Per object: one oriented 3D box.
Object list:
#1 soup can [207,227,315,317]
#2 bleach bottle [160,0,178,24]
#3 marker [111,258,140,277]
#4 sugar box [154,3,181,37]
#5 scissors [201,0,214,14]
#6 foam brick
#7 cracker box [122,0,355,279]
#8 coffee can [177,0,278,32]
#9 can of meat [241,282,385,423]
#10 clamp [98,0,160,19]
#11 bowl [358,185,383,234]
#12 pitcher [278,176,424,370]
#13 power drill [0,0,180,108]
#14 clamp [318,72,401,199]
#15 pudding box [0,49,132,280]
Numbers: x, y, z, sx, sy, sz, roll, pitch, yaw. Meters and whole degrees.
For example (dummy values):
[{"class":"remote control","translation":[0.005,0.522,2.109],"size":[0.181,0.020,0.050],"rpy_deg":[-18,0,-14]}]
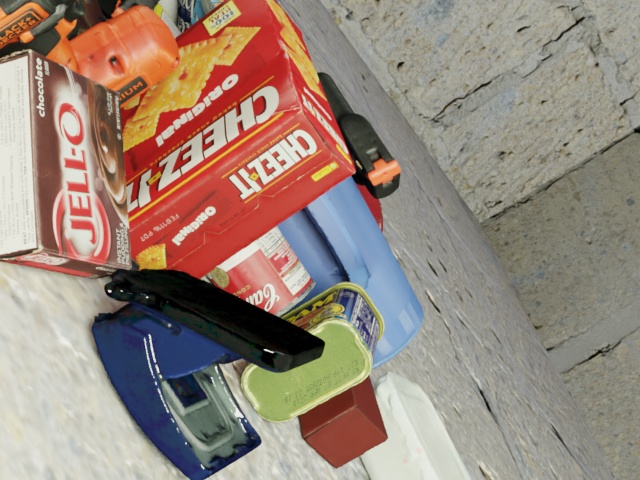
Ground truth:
[{"class":"soup can","translation":[-0.060,0.012,0.840],"size":[0.102,0.068,0.068],"rpy_deg":[55,12,-9]},{"class":"bleach bottle","translation":[-0.143,-0.256,1.206],"size":[0.250,0.068,0.102],"rpy_deg":[31,29,-61]},{"class":"marker","translation":[-0.152,-0.015,0.653],"size":[0.121,0.020,0.020],"rpy_deg":[51,14,-30]},{"class":"sugar box","translation":[-0.142,-0.142,0.961],"size":[0.093,0.048,0.176],"rpy_deg":[55,15,-26]},{"class":"scissors","translation":[-0.089,-0.131,1.034],"size":[0.016,0.096,0.202],"rpy_deg":[-21,78,-48]},{"class":"foam brick","translation":[0.015,0.134,0.864],"size":[0.051,0.053,0.078],"rpy_deg":[50,15,-34]},{"class":"cracker box","translation":[-0.078,-0.080,0.767],"size":[0.072,0.164,0.214],"rpy_deg":[47,16,-34]},{"class":"coffee can","translation":[-0.095,-0.238,1.091],"size":[0.103,0.102,0.140],"rpy_deg":[-102,-161,-58]},{"class":"can of meat","translation":[-0.005,0.085,0.796],"size":[0.057,0.102,0.084],"rpy_deg":[57,14,-9]},{"class":"clamp","translation":[-0.157,-0.269,1.006],"size":[0.036,0.165,0.210],"rpy_deg":[46,26,-33]},{"class":"bowl","translation":[0.016,-0.038,1.163],"size":[0.162,0.055,0.162],"rpy_deg":[29,36,-25]},{"class":"pitcher","translation":[-0.006,0.001,0.937],"size":[0.242,0.145,0.149],"rpy_deg":[57,31,-17]},{"class":"power drill","translation":[-0.145,-0.136,0.638],"size":[0.057,0.184,0.187],"rpy_deg":[59,3,13]},{"class":"clamp","translation":[0.039,-0.075,0.961],"size":[0.120,0.039,0.171],"rpy_deg":[56,4,-32]},{"class":"pudding box","translation":[-0.146,-0.039,0.598],"size":[0.090,0.039,0.113],"rpy_deg":[22,59,-68]}]
